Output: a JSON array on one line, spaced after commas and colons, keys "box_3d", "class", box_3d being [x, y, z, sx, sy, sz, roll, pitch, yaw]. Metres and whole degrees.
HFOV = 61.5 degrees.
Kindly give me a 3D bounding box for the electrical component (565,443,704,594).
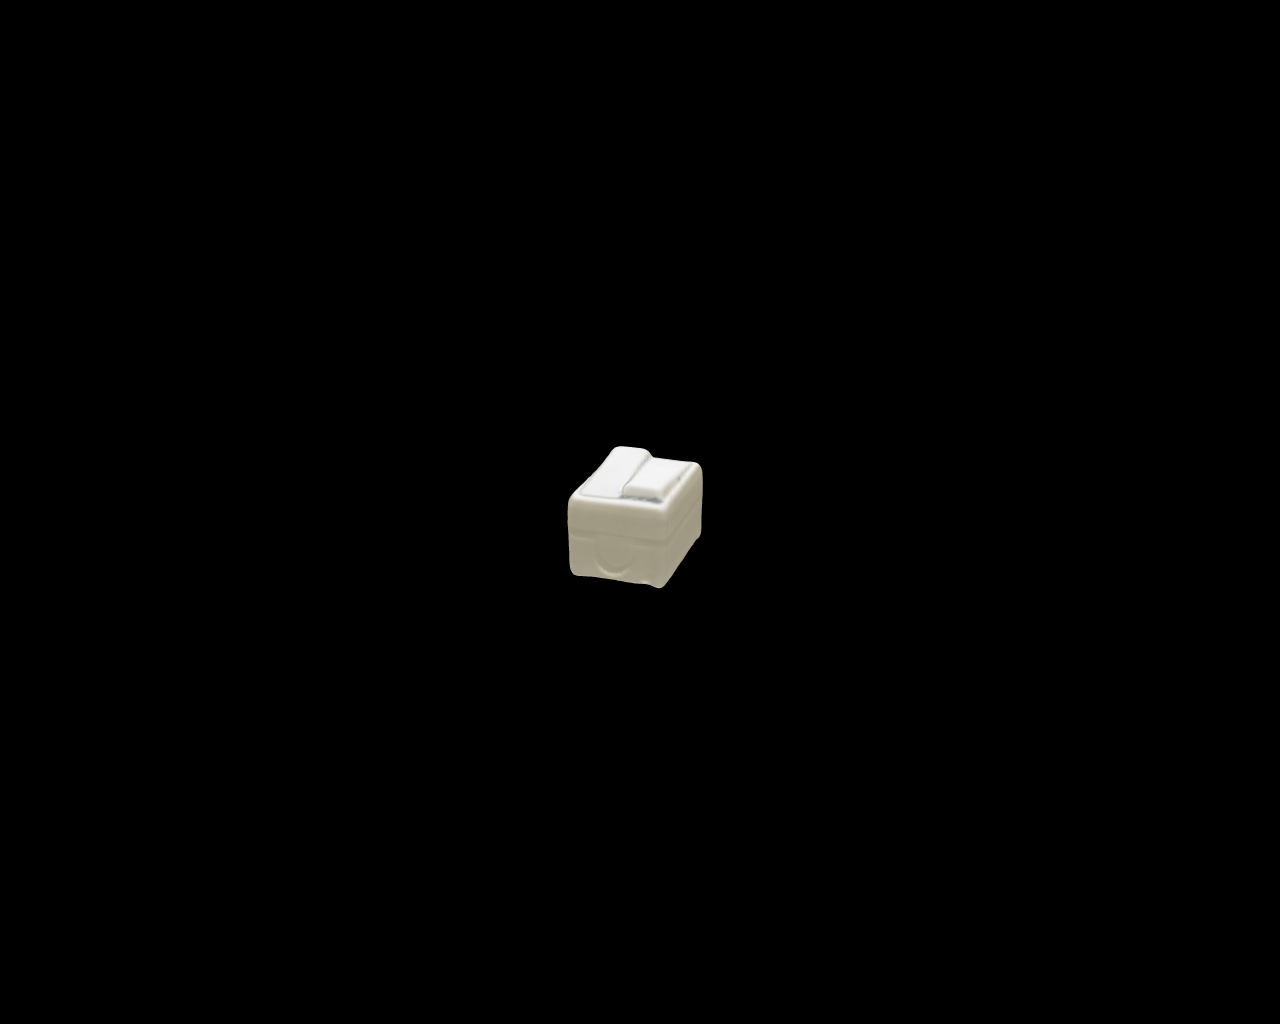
[{"box_3d": [0.001, -0.003, 0.650, 0.062, 0.061, 0.096, 8, 26, 18], "class": "electrical component"}]
